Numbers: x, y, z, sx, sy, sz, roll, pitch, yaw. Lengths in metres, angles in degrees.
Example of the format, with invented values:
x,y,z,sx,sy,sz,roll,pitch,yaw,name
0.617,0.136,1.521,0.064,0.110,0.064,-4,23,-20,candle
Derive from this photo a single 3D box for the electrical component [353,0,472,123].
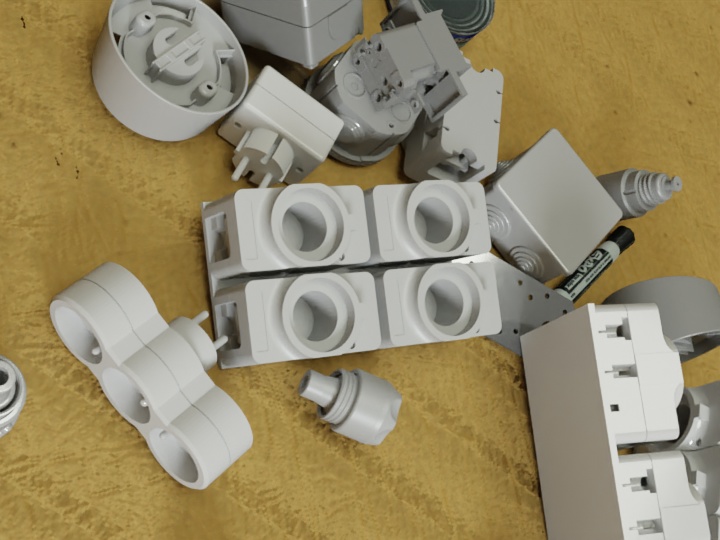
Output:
x,y,z,sx,sy,sz,roll,pitch,yaw,name
0.034,-0.142,0.737,0.064,0.042,0.081,-23,83,-35,electrical component

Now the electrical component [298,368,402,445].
x,y,z,sx,sy,sz,roll,pitch,yaw,name
-0.008,0.083,0.685,0.062,0.043,0.043,25,60,-19,electrical component

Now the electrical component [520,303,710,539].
x,y,z,sx,sy,sz,roll,pitch,yaw,name
0.169,0.124,0.723,0.060,0.105,0.186,-2,76,-17,electrical component

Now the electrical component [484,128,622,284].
x,y,z,sx,sy,sz,roll,pitch,yaw,name
0.140,-0.045,0.823,0.099,0.048,0.100,51,54,-4,electrical component

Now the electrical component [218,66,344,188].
x,y,z,sx,sy,sz,roll,pitch,yaw,name
-0.060,-0.082,0.717,0.066,0.047,0.076,35,57,-15,electrical component

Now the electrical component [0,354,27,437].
x,y,z,sx,sy,sz,roll,pitch,yaw,name
-0.197,0.063,0.566,0.048,0.062,0.048,12,65,-27,electrical component

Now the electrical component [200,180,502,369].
x,y,z,sx,sy,sz,roll,pitch,yaw,name
0.000,0.000,0.698,0.186,0.060,0.105,-5,86,-31,electrical component

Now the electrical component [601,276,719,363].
x,y,z,sx,sy,sz,roll,pitch,yaw,name
0.229,0.047,0.812,0.099,0.099,0.064,11,60,-28,electrical component

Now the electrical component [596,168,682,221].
x,y,z,sx,sy,sz,roll,pitch,yaw,name
0.222,-0.062,0.866,0.040,0.078,0.040,8,77,-40,electrical component

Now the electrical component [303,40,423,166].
x,y,z,sx,sy,sz,roll,pitch,yaw,name
0.002,-0.119,0.768,0.080,0.051,0.080,12,65,-27,electrical component

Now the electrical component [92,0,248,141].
x,y,z,sx,sy,sz,roll,pitch,yaw,name
-0.121,-0.133,0.690,0.099,0.064,0.099,12,65,-27,electrical component

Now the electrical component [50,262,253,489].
x,y,z,sx,sy,sz,roll,pitch,yaw,name
-0.110,0.052,0.630,0.074,0.052,0.138,-40,93,-36,electrical component

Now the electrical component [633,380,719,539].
x,y,z,sx,sy,sz,roll,pitch,yaw,name
0.242,0.164,0.776,0.062,0.089,0.150,24,60,-21,electrical component

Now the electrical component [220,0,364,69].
x,y,z,sx,sy,sz,roll,pitch,yaw,name
-0.053,-0.189,0.739,0.096,0.061,0.062,24,48,29,electrical component

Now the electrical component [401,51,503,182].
x,y,z,sx,sy,sz,roll,pitch,yaw,name
0.067,-0.107,0.798,0.050,0.056,0.089,22,61,-26,electrical component
